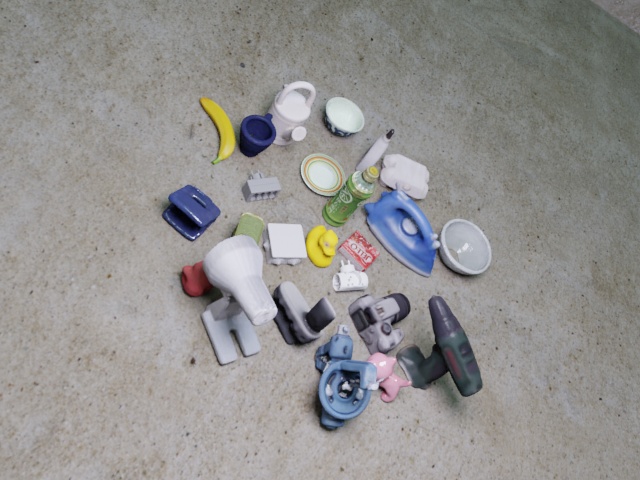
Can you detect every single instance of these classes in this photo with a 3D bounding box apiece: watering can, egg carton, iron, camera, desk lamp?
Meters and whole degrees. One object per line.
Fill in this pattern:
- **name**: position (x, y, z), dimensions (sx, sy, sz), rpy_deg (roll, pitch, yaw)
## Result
- **watering can**: position (-0.072, -0.331, 1.474), dimensions (0.101, 0.193, 0.173), rpy_deg (-24, 76, -34)
- **egg carton**: position (0.241, -0.178, 1.630), dimensions (0.150, 0.069, 0.107), rpy_deg (21, 56, -16)
- **iron**: position (0.240, -0.030, 1.504), dimensions (0.119, 0.141, 0.258), rpy_deg (-36, 84, -36)
- **camera**: position (0.164, 0.187, 1.374), dimensions (0.137, 0.100, 0.143), rpy_deg (-18, 73, -33)
- **desk lamp**: position (-0.164, 0.121, 1.171), dimensions (0.118, 0.213, 0.203), rpy_deg (-15, 72, -32)

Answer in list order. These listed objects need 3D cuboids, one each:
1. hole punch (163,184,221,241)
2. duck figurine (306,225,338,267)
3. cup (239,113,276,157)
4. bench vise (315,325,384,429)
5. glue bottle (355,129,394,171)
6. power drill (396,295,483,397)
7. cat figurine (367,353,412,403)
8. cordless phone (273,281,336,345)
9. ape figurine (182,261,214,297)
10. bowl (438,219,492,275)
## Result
- **hole punch**: position (-0.285, -0.073, 1.289), dimensions (0.109, 0.091, 0.101), rpy_deg (41, 53, -2)
- **duck figurine**: position (0.013, 0.005, 1.403), dimensions (0.078, 0.086, 0.104), rpy_deg (2, 63, -26)
- **cup**: position (-0.162, -0.264, 1.453), dimensions (0.092, 0.094, 0.118), rpy_deg (32, 54, -8)
- **bench vise**: position (0.050, 0.272, 1.195), dimensions (0.122, 0.219, 0.207), rpy_deg (-5, 67, -29)
- **glue bottle**: position (0.157, -0.249, 1.560), dimensions (0.037, 0.173, 0.078), rpy_deg (32, 54, -8)
- **power drill**: position (0.269, 0.260, 1.321), dimensions (0.076, 0.208, 0.229), rpy_deg (-22, 76, -34)
- **cat figurine**: position (0.147, 0.301, 1.293), dimensions (0.128, 0.117, 0.067), rpy_deg (33, 54, -7)
- **cordless phone**: position (-0.028, 0.141, 1.247), dimensions (0.094, 0.184, 0.147), rpy_deg (-28, 79, -35)
- **ape figurine**: position (-0.256, 0.075, 1.224), dimensions (0.078, 0.092, 0.076), rpy_deg (33, 54, -7)
- **bowl**: position (0.388, 0.029, 1.590), dimensions (0.168, 0.074, 0.167), rpy_deg (12, 59, -21)
